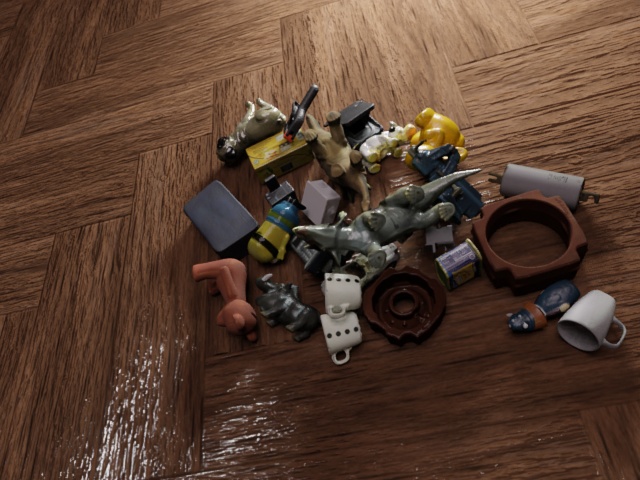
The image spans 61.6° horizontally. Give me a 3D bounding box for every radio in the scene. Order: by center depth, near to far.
[{"bbox_3d":[-0.256,-0.047,1.421,0.131,0.073,0.230,-39,53,-9],"label":"radio"}]

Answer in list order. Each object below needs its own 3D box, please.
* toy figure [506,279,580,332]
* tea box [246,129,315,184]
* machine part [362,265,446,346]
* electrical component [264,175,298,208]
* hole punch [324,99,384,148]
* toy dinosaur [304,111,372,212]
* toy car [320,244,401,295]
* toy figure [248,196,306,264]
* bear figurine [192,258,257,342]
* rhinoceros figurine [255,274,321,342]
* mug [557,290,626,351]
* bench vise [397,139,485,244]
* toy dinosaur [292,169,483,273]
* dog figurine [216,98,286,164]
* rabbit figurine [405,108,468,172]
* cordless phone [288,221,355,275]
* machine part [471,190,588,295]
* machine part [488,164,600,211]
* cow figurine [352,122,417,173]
[{"bbox_3d":[0.448,0.139,1.078,0.154,0.064,0.058,-35,91,-1],"label":"toy figure"},{"bbox_3d":[-0.111,-0.240,1.505,0.170,0.068,0.098,-25,51,1],"label":"tea box"},{"bbox_3d":[0.183,0.142,1.163,0.179,0.056,0.179,-8,55,11],"label":"machine part"},{"bbox_3d":[-0.101,-0.113,1.386,0.075,0.119,0.048,-33,54,-9],"label":"electrical component"},{"bbox_3d":[0.100,-0.320,1.492,0.142,0.092,0.116,-38,33,-9],"label":"hole punch"},{"bbox_3d":[0.035,-0.216,1.361,0.105,0.198,0.472,-25,53,2],"label":"toy dinosaur"},{"bbox_3d":[0.095,0.072,1.237,0.202,0.056,0.074,-37,54,-8],"label":"toy car"},{"bbox_3d":[-0.110,-0.026,1.334,0.180,0.089,0.082,-61,20,-3],"label":"toy figure"},{"bbox_3d":[-0.216,0.146,1.254,0.132,0.120,0.196,-17,59,11],"label":"bear figurine"},{"bbox_3d":[-0.083,0.148,1.233,0.191,0.073,0.112,32,73,32],"label":"rhinoceros figurine"},{"bbox_3d":[0.531,0.152,1.030,0.110,0.080,0.107,27,61,34],"label":"mug"},{"bbox_3d":[0.248,-0.098,1.236,0.240,0.223,0.129,-46,10,2],"label":"bench vise"},{"bbox_3d":[0.144,-0.044,1.141,0.405,0.131,0.192,-25,13,-18],"label":"toy dinosaur"},{"bbox_3d":[-0.197,-0.293,1.538,0.172,0.121,0.190,7,60,56],"label":"dog figurine"},{"bbox_3d":[0.279,-0.218,1.338,0.162,0.121,0.173,36,52,11],"label":"rabbit figurine"},{"bbox_3d":[-0.003,-0.005,1.300,0.146,0.088,0.184,-54,39,7],"label":"cordless phone"},{"bbox_3d":[0.444,0.005,1.152,0.201,0.087,0.201,-18,52,5],"label":"machine part"},{"bbox_3d":[0.504,-0.121,1.222,0.244,0.079,0.079,17,64,27],"label":"machine part"},{"bbox_3d":[0.173,-0.259,1.431,0.167,0.068,0.098,-35,48,-8],"label":"cow figurine"}]
